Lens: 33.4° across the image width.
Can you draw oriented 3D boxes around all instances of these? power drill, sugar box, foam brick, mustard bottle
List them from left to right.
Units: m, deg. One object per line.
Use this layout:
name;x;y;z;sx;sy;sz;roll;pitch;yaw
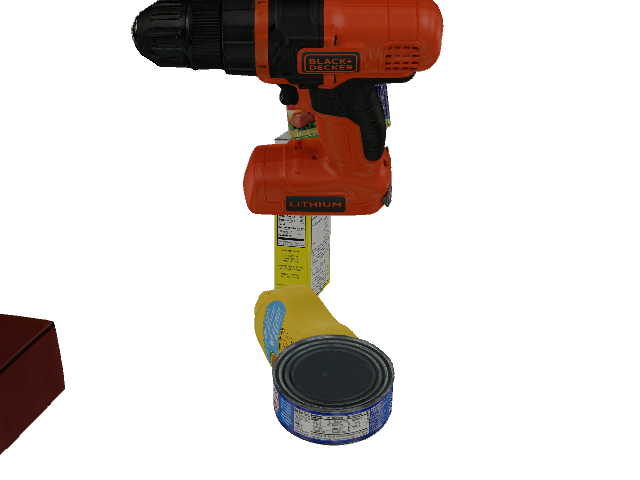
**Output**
foam brick;-0.204;0.088;0.665;0.053;0.051;0.078;7;30;21
power drill;-0.019;-0.087;0.691;0.184;0.057;0.188;1;-30;2
mustard bottle;-0.017;0.094;0.980;0.058;0.096;0.192;-9;26;-22
sugar box;-0.019;-0.029;1.132;0.048;0.176;0.093;2;15;14

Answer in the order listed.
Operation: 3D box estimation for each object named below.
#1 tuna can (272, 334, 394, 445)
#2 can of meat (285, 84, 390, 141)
tuna can;0.009;0.105;0.752;0.086;0.034;0.086;0;31;0
can of meat;0.011;-0.131;0.897;0.057;0.084;0.102;-6;0;-37
